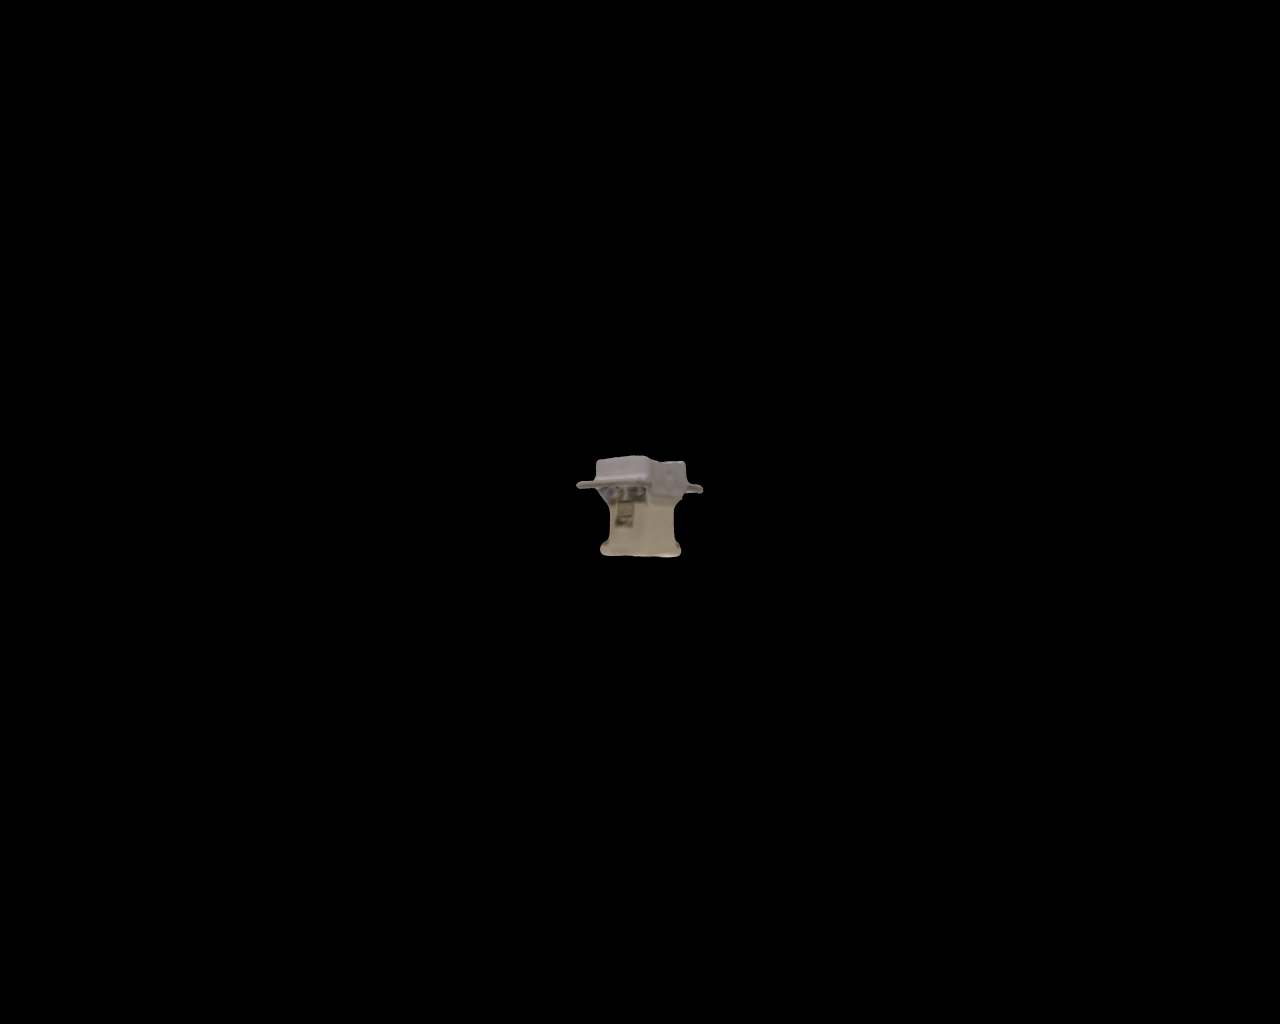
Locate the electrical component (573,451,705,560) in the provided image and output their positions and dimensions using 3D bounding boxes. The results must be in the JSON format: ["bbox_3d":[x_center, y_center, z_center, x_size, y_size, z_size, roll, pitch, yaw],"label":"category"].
[{"bbox_3d":[0.001,-0.003,0.650,0.042,0.063,0.081,-2,-3,36],"label":"electrical component"}]
